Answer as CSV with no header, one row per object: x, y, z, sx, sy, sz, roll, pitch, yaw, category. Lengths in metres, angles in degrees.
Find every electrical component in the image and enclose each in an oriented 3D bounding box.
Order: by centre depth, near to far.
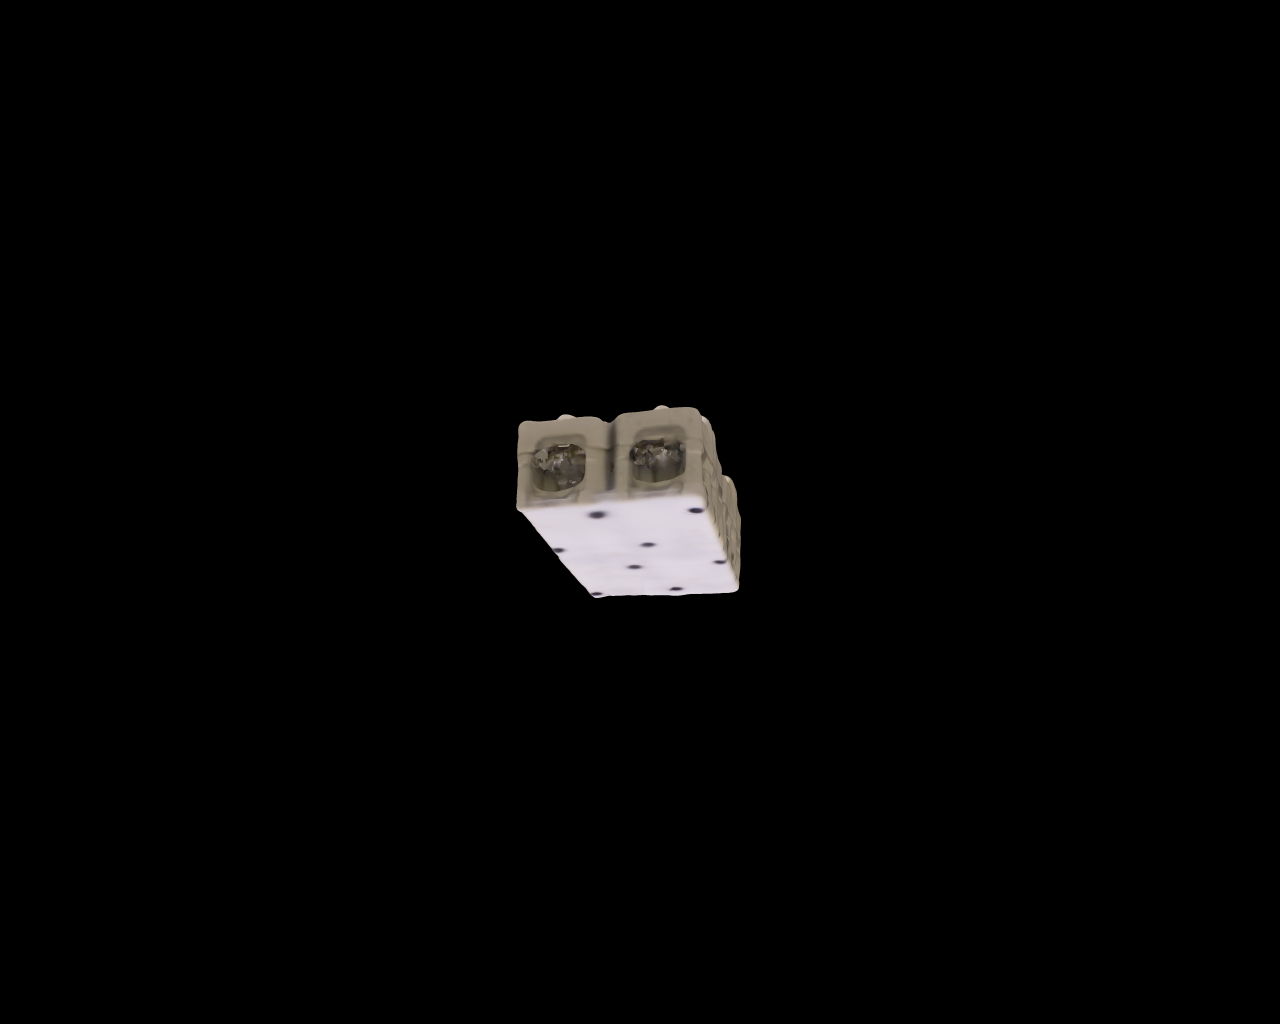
0.001,-0.003,0.650,0.105,0.060,0.186,-4,-20,11,electrical component
